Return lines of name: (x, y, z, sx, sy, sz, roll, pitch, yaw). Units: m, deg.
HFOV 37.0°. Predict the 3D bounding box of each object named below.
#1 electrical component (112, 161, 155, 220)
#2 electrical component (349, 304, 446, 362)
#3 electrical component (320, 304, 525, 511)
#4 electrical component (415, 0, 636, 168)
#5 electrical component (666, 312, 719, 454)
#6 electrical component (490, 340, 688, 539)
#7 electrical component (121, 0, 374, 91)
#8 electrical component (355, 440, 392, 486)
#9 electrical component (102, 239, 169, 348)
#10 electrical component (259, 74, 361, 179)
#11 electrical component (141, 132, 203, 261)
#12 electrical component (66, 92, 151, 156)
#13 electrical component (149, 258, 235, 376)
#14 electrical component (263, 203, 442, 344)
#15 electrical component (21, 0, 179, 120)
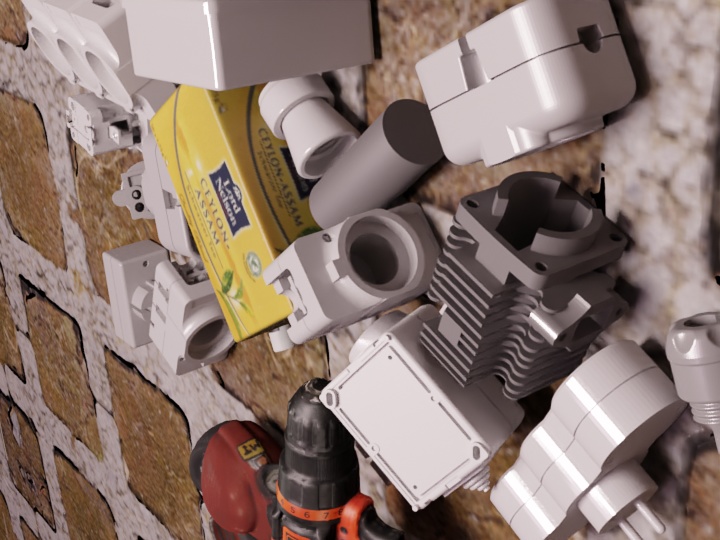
electrical component: (-0.166, -0.064, 0.863, 0.055, 0.066, 0.048, -162, 58, -74)
electrical component: (0.042, 0.052, 0.624, 0.077, 0.044, 0.079, 44, 127, 21)
electrical component: (0.039, 0.075, 0.569, 0.096, 0.061, 0.062, 49, 123, 7)
electrical component: (0.076, -0.084, 0.495, 0.095, 0.054, 0.059, -17, 92, 58)
electrical component: (0.155, 0.051, 0.466, 0.035, 0.035, 0.061, -1, 108, 56)
electrical component: (0.120, 0.103, 0.528, 0.073, 0.052, 0.138, 52, 143, 27)
electrical component: (-0.065, -0.142, 0.621, 0.109, 0.109, 0.056, 20, 121, 51)
electrical component: (0.022, 0.098, 0.679, 0.066, 0.048, 0.055, 48, 149, 32)
electrical component: (-0.184, 0.026, 0.946, 0.076, 0.047, 0.083, 25, 126, 48)
electrical component: (-0.031, -0.091, 0.660, 0.055, 0.045, 0.045, 57, 145, 21)
electrical component: (-0.126, -0.060, 0.808, 0.059, 0.054, 0.095, 16, 119, 52)
electrical component: (-0.202, -0.124, 0.880, 0.081, 0.064, 0.042, 37, 134, 42)
electrical component: (-0.134, 0.037, 0.874, 0.055, 0.050, 0.089, 49, 142, 31)
electrical component: (0.000, 0.000, 0.618, 0.056, 0.089, 0.050, -38, 74, 56)
electrical component: (-0.187, -0.172, 0.803, 0.150, 0.062, 0.089, 29, 155, 47)
